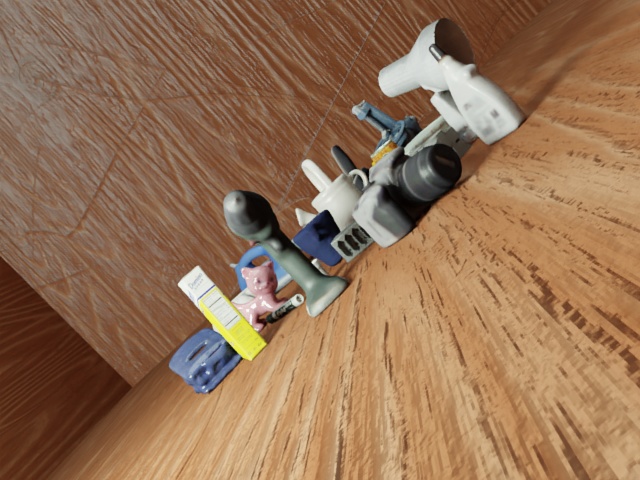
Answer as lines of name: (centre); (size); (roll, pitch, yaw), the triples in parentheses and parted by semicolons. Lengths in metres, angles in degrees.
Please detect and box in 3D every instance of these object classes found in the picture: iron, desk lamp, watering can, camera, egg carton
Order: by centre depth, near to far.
camera: (0.125, -0.082, 0.823); (0.143, 0.101, 0.136); (-46, 5, -32)
desk lamp: (0.219, -0.272, 1.066); (0.118, 0.213, 0.203); (-47, 6, -38)
watering can: (0.024, -0.094, 1.252); (0.173, 0.194, 0.100); (-45, 5, -26)
egg carton: (-0.202, 0.183, 1.444); (0.150, 0.069, 0.107); (-41, 5, 25)
iron: (-0.143, 0.068, 1.549); (0.258, 0.141, 0.119); (-39, 6, 42)

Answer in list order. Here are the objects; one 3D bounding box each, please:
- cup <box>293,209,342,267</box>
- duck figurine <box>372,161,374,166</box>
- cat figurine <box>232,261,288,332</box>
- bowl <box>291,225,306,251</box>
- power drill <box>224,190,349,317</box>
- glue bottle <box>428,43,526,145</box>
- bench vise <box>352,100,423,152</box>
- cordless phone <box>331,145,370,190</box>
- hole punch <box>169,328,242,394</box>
cup: (0.010, 0.004, 1.087); (0.091, 0.095, 0.118); (-43, 4, 3)
duck figurine: (0.165, -0.170, 1.423); (0.104, 0.086, 0.077); (-44, 5, -10)
cat figurine: (-0.126, 0.108, 1.168); (0.128, 0.118, 0.067); (-43, 5, 1)
bowl: (-0.002, -0.021, 1.578); (0.167, 0.075, 0.167); (-43, 4, 5)
power drill: (-0.056, 0.012, 0.847); (0.075, 0.208, 0.229); (-43, 5, -4)
glue bottle: (0.221, -0.223, 0.844); (0.037, 0.173, 0.078); (-45, 5, -25)
bench vise: (0.185, -0.294, 1.550); (0.121, 0.220, 0.208); (-40, 5, 30)
cordless phone: (0.083, -0.179, 1.592); (0.094, 0.185, 0.148); (-42, 5, 19)
hole punch: (-0.207, 0.215, 1.040); (0.109, 0.091, 0.101); (-45, 5, -26)
